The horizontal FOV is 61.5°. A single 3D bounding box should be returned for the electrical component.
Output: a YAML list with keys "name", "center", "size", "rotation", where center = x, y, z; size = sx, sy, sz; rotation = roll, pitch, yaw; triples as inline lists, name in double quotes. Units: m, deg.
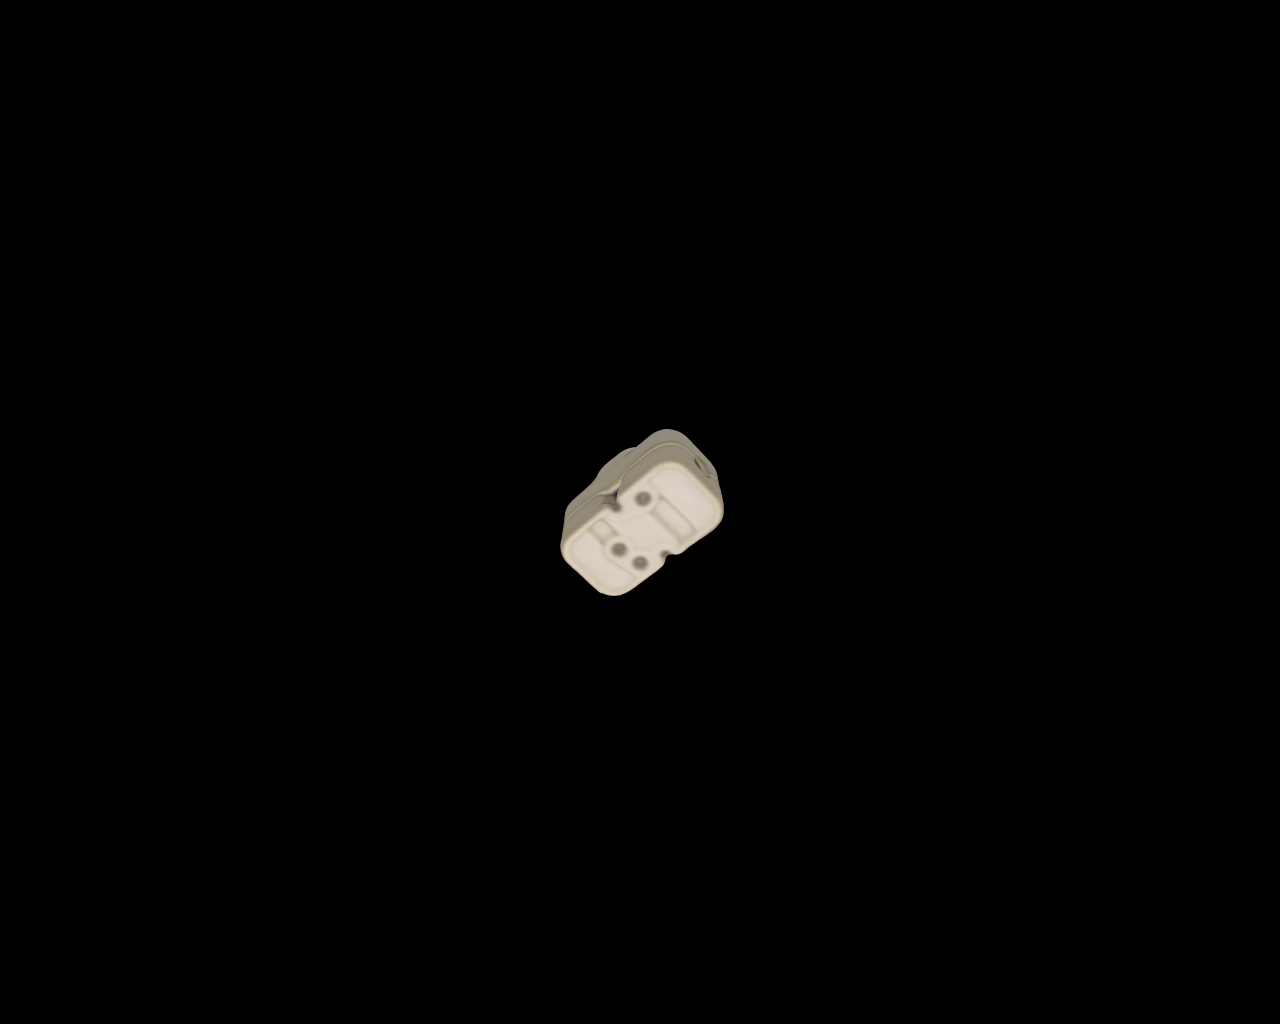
- name: "electrical component"
  center: [0.001, -0.003, 0.650]
  size: [0.095, 0.053, 0.059]
  rotation: [-38, 22, 18]
